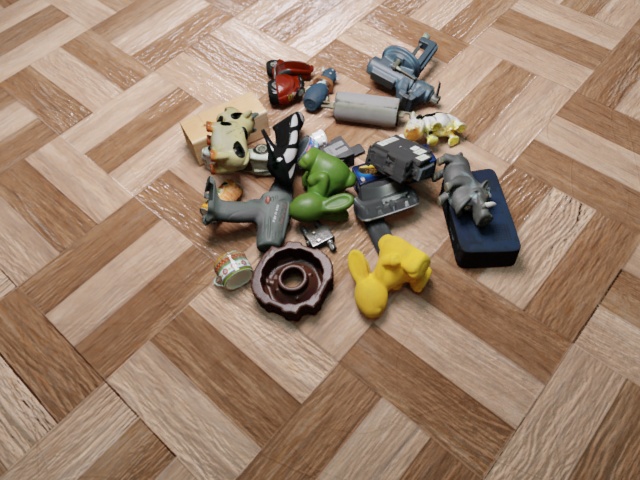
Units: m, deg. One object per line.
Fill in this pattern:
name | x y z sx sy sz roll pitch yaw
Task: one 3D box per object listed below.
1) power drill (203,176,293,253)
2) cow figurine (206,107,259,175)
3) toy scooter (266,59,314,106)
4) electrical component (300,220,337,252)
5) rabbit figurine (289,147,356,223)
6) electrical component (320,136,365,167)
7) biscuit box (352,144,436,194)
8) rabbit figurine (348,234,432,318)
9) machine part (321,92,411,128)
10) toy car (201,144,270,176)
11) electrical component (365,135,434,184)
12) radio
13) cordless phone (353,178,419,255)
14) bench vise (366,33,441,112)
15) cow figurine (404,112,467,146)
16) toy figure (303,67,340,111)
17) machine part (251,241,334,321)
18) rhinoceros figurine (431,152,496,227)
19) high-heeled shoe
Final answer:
power drill | -0.163 -0.087 1.240 0.207 0.086 0.232 13 60 -24
cow figurine | -0.204 -0.242 1.267 0.127 0.085 0.195 -1 53 -15
toy scooter | -0.081 -0.447 1.499 0.135 0.075 0.184 -5 52 -1
electrical component | -0.003 -0.004 1.232 0.063 0.021 0.094 -27 60 -14
rabbit figurine | 0.001 -0.101 1.250 0.159 0.121 0.170 28 65 7
electrical component | 0.057 -0.219 1.355 0.119 0.047 0.075 -24 59 -10
biscuit box | 0.180 -0.167 1.305 0.203 0.059 0.063 -18 57 -9
rabbit figurine | 0.129 0.077 1.120 0.162 0.121 0.173 35 84 15
machine part | 0.124 -0.344 1.415 0.243 0.079 0.079 9 58 10
toy car | -0.198 -0.199 1.340 0.202 0.073 0.056 3 56 5
electrical component | 0.188 -0.181 1.218 0.134 0.058 0.115 34 42 30
radio | 0.354 -0.049 1.212 0.131 0.073 0.230 -6 55 1
cordless phone | 0.169 -0.045 1.228 0.147 0.088 0.184 -18 69 -10
bench vise | 0.257 -0.469 1.465 0.224 0.128 0.240 27 69 21
cow figurine | 0.274 -0.288 1.354 0.167 0.068 0.098 -3 43 -24
toy figure | 0.002 -0.418 1.483 0.058 0.064 0.154 -11 40 43
machine part | -0.058 0.088 1.156 0.179 0.056 0.179 -2 57 3
rhinoceros figurine | 0.315 -0.108 1.173 0.112 0.073 0.190 -6 53 -12
high-heeled shoe | -0.065 -0.224 1.308 0.086 0.145 0.249 -23 11 32
